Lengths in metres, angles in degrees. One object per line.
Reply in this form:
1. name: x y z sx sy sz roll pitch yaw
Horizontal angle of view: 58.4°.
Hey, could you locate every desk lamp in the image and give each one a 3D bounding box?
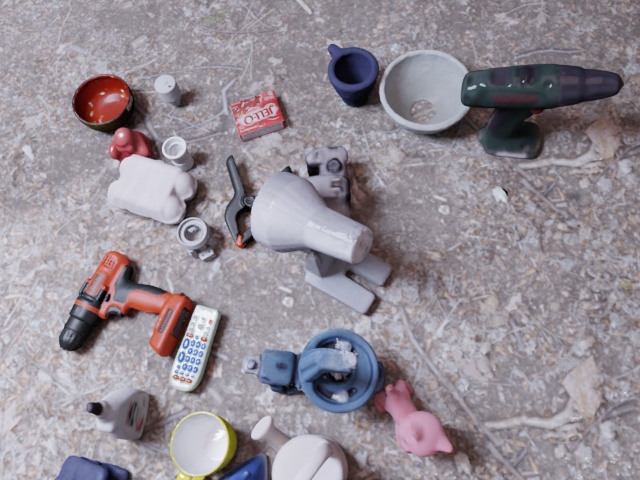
1. desk lamp: 0.008 0.003 0.889 0.203 0.214 0.118 28 75 14

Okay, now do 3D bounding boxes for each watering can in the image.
1. watering can: -0.022 0.319 0.792 0.172 0.194 0.101 18 73 11

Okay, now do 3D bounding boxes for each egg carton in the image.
1. egg carton: -0.298 -0.090 1.023 0.150 0.069 0.107 17 73 10

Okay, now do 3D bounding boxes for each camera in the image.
1. camera: -0.016 -0.087 0.983 0.136 0.101 0.143 -4 70 3

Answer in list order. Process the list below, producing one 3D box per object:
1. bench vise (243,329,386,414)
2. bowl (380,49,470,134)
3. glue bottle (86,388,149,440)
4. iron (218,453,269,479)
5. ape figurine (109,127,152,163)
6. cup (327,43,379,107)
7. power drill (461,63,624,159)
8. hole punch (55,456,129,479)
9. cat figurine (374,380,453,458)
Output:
1. bench vise: -0.009 0.194 0.821 0.207 0.220 0.121 -14 70 0
2. bowl: 0.190 -0.255 1.038 0.167 0.075 0.167 -1 71 4
3. glue bottle: -0.303 0.255 0.848 0.037 0.173 0.078 1 71 6
4. iron: -0.158 0.417 0.797 0.118 0.141 0.258 27 75 13
5. ape figurine: -0.348 -0.173 1.045 0.077 0.092 0.076 24 74 12
6. cup: 0.054 -0.299 1.054 0.092 0.095 0.117 -37 72 -8
7. power drill: 0.342 -0.216 0.941 0.229 0.208 0.075 6 71 7
8. hole punch: -0.357 0.384 0.851 0.101 0.091 0.109 12 72 9
9. cat figurine: 0.134 0.265 0.838 0.067 0.118 0.127 -33 71 -7
